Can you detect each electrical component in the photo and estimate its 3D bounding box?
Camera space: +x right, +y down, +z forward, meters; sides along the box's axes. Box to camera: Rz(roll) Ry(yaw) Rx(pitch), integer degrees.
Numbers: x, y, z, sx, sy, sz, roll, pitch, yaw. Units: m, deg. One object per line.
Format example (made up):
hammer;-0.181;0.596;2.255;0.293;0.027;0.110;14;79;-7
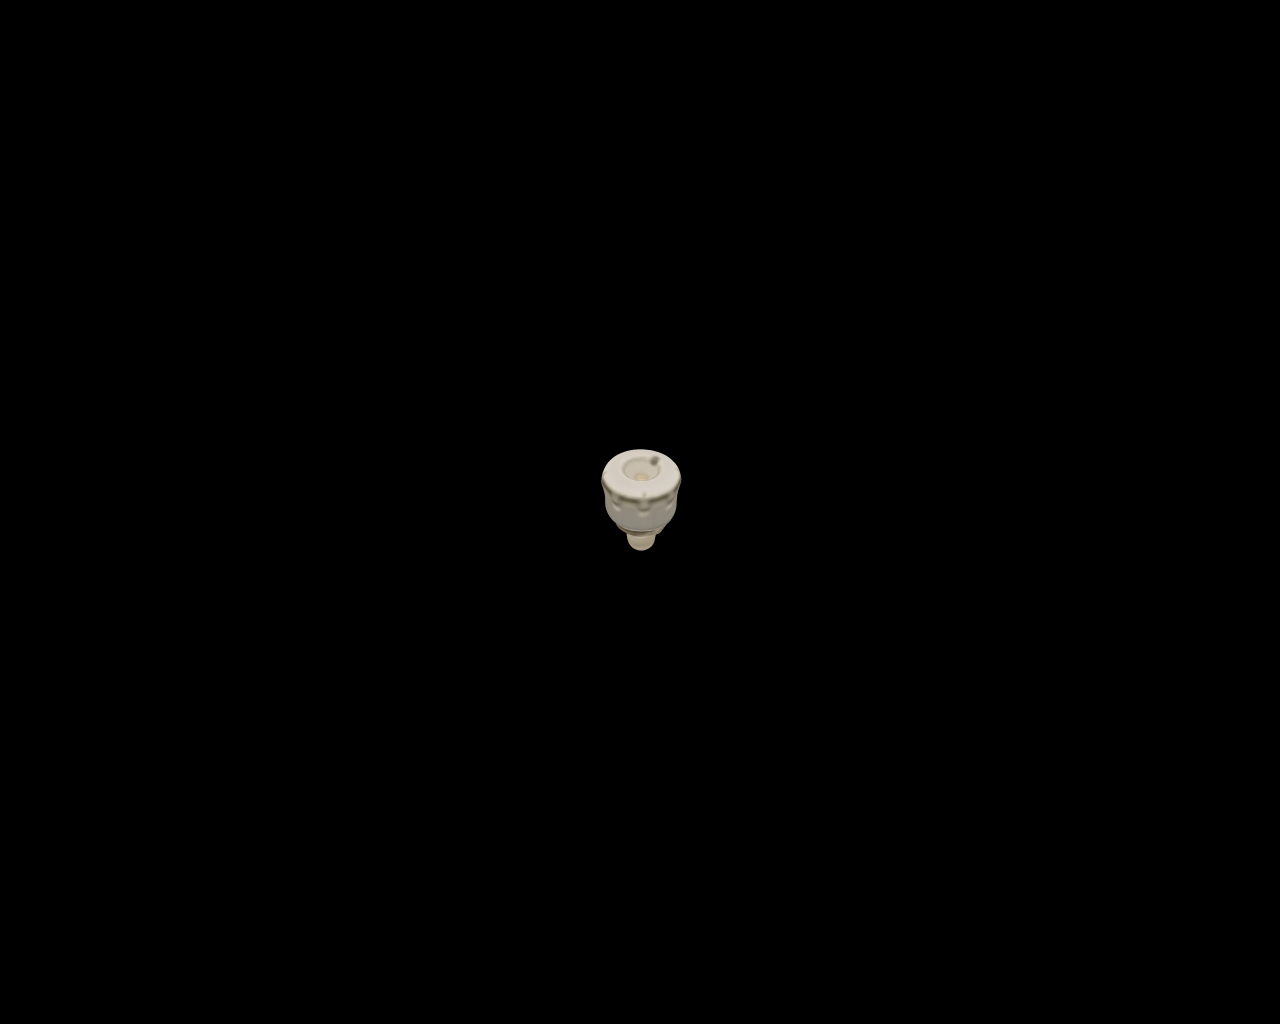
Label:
electrical component;0.001;-0.003;0.650;0.048;0.062;0.048;0;40;0
